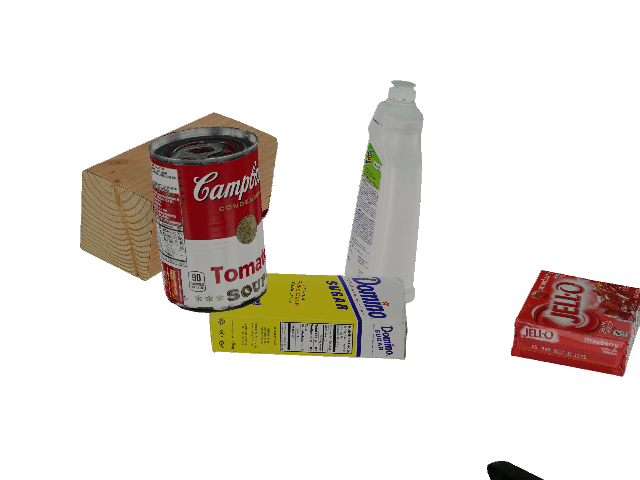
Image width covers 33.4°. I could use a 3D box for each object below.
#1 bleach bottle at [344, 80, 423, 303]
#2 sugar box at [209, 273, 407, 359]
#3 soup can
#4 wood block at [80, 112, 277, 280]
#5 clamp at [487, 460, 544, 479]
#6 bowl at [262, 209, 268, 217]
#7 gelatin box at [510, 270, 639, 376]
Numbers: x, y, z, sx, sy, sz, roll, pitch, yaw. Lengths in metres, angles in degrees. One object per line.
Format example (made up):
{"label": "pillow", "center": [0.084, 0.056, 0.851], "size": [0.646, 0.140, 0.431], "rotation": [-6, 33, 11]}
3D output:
{"label": "bleach bottle", "center": [0.083, -0.058, 1.243], "size": [0.068, 0.251, 0.103], "rotation": [-2, 22, -22]}
{"label": "sugar box", "center": [-0.010, 0.067, 0.984], "size": [0.176, 0.048, 0.093], "rotation": [-1, 25, 2]}
{"label": "soup can", "center": [-0.070, -0.014, 0.675], "size": [0.068, 0.102, 0.068], "rotation": [-2, 22, 1]}
{"label": "wood block", "center": [-0.141, -0.051, 1.096], "size": [0.090, 0.091, 0.205], "rotation": [24, 33, 24]}
{"label": "clamp", "center": [0.215, 0.241, 0.835], "size": [0.210, 0.036, 0.164], "rotation": [0, 33, 25]}
{"label": "bowl", "center": [-0.145, -0.020, 1.330], "size": [0.162, 0.055, 0.162], "rotation": [0, 29, 0]}
{"label": "gelatin box", "center": [0.174, 0.053, 0.716], "size": [0.073, 0.030, 0.089], "rotation": [11, 24, 20]}
